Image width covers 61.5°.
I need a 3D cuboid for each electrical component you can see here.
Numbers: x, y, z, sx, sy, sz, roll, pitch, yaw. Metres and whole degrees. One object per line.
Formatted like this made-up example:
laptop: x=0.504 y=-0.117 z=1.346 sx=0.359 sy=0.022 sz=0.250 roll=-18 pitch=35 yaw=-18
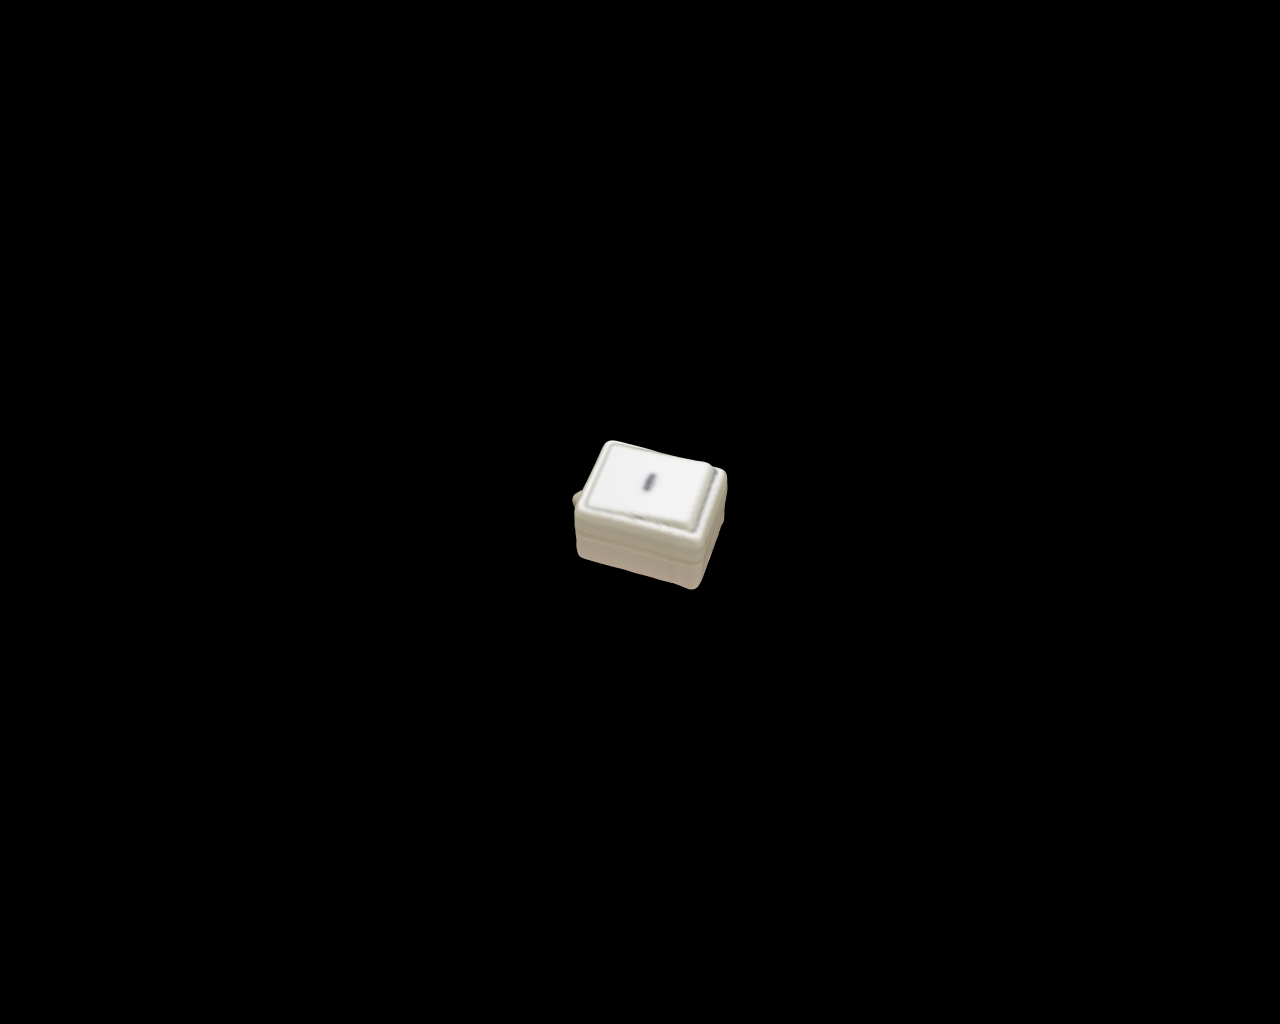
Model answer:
electrical component: x=0.001 y=-0.003 z=0.650 sx=0.096 sy=0.062 sz=0.061 roll=15 pitch=-35 yaw=11
